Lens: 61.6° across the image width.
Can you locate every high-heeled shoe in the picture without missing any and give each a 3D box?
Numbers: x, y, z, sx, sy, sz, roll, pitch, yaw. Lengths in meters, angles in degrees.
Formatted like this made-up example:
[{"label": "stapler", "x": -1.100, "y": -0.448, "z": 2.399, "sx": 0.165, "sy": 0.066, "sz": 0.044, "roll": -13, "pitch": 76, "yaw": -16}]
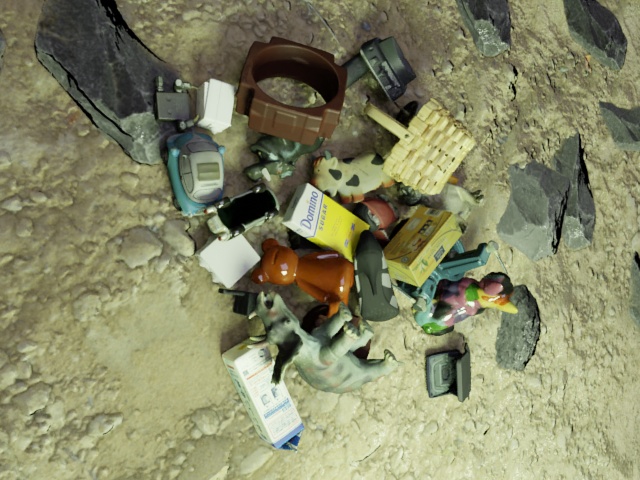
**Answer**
[{"label": "high-heeled shoe", "x": 0.118, "y": 0.086, "z": 1.168, "sx": 0.086, "sy": 0.248, "sz": 0.145, "roll": -10, "pitch": 64, "yaw": 6}]

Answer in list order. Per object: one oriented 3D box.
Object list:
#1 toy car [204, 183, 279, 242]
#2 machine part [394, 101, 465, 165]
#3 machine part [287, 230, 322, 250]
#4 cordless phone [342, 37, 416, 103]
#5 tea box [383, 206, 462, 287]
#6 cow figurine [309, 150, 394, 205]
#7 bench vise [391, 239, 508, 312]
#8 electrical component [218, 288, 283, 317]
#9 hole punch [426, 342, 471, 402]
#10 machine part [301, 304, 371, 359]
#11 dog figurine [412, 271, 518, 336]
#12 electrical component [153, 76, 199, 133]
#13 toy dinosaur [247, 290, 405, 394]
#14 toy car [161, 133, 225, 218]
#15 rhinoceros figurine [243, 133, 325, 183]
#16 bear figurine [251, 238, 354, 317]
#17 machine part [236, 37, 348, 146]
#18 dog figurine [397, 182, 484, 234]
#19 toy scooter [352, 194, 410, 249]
[{"label": "toy car", "x": -0.145, "y": -0.054, "z": 1.021, "sx": 0.202, "sy": 0.056, "sz": 0.073, "roll": -33, "pitch": 96, "yaw": -55}, {"label": "machine part", "x": 0.265, "y": -0.255, "z": 1.293, "sx": 0.243, "sy": 0.079, "sz": 0.079, "roll": 33, "pitch": 73, "yaw": -24}, {"label": "machine part", "x": -0.002, "y": -0.003, "z": 1.154, "sx": 0.139, "sy": 0.039, "sz": 0.084, "roll": 2, "pitch": 92, "yaw": -32}, {"label": "cordless phone", "x": 0.110, "y": -0.359, "z": 1.218, "sx": 0.184, "sy": 0.089, "sz": 0.146, "roll": -40, "pitch": 108, "yaw": -13}, {"label": "tea box", "x": 0.219, "y": 0.011, "z": 1.171, "sx": 0.169, "sy": 0.098, "sz": 0.068, "roll": -47, "pitch": 127, "yaw": -19}, {"label": "cow figurine", "x": 0.060, "y": -0.144, "z": 1.167, "sx": 0.195, "sy": 0.085, "sz": 0.127, "roll": -25, "pitch": 99, "yaw": -31}, {"label": "bench vise", "x": 0.289, "y": 0.058, "z": 1.216, "sx": 0.128, "sy": 0.241, "sz": 0.224, "roll": 52, "pitch": 49, "yaw": -15}, {"label": "electrical component", "x": -0.139, "y": 0.123, "z": 1.049, "sx": 0.119, "sy": 0.075, "sz": 0.047, "roll": 10, "pitch": 83, "yaw": -34}, {"label": "hole punch", "x": 0.318, "y": 0.327, "z": 1.311, "sx": 0.115, "sy": 0.092, "sz": 0.142, "roll": 0, "pitch": 85, "yaw": -60}, {"label": "machine part", "x": 0.028, "y": 0.228, "z": 1.154, "sx": 0.179, "sy": 0.056, "sz": 0.179, "roll": 0, "pitch": 90, "yaw": -30}, {"label": "dog figurine", "x": 0.343, "y": 0.146, "z": 1.245, "sx": 0.191, "sy": 0.219, "sz": 0.108, "roll": -41, "pitch": 105, "yaw": -25}, {"label": "electrical component", "x": -0.268, "y": -0.253, "z": 1.003, "sx": 0.078, "sy": 0.045, "sz": 0.102, "roll": 2, "pitch": 87, "yaw": -31}, {"label": "toy dinosaur", "x": 0.025, "y": 0.236, "z": 1.051, "sx": 0.192, "sy": 0.131, "sz": 0.404, "roll": -37, "pitch": 132, "yaw": 9}, {"label": "toy car", "x": -0.225, "y": -0.125, "z": 0.993, "sx": 0.109, "sy": 0.103, "sz": 0.161, "roll": -6, "pitch": 90, "yaw": -29}, {"label": "rhinoceros figurine", "x": -0.077, "y": -0.185, "z": 1.101, "sx": 0.190, "sy": 0.073, "sz": 0.112, "roll": -35, "pitch": 113, "yaw": -27}, {"label": "bear figurine", "x": -0.033, "y": 0.077, "z": 1.094, "sx": 0.196, "sy": 0.131, "sz": 0.120, "roll": 7, "pitch": 55, "yaw": 7}, {"label": "machine part", "x": -0.054, "y": -0.290, "z": 1.050, "sx": 0.201, "sy": 0.087, "sz": 0.201, "roll": 14, "pitch": 56, "yaw": -7}, {"label": "dog figurine", "x": 0.280, "y": -0.107, "z": 1.300, "sx": 0.191, "sy": 0.172, "sz": 0.121, "roll": 27, "pitch": 90, "yaw": 5}, {"label": "toy scooter", "x": 0.157, "y": -0.036, "z": 1.226, "sx": 0.135, "sy": 0.075, "sz": 0.183, "roll": -41, "pitch": 111, "yaw": -25}]
